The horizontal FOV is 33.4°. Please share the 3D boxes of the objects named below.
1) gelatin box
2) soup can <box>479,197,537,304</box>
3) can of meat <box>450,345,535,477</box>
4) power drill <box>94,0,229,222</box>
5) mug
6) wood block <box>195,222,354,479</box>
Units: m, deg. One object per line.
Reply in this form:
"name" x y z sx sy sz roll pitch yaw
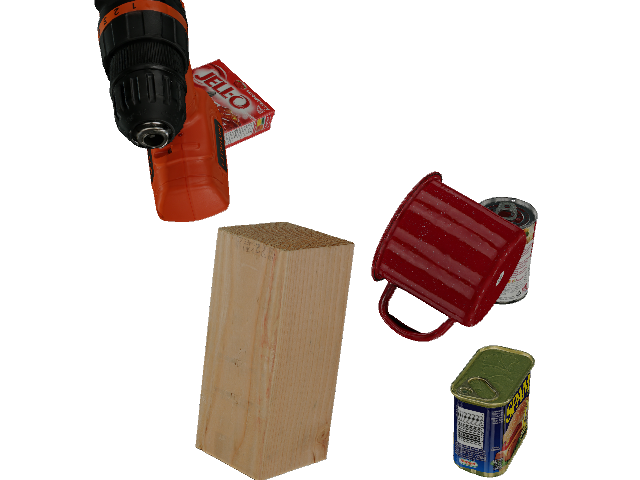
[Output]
"gelatin box" -0.100 -0.130 1.021 0.073 0.030 0.089 -28 61 -34
"soup can" 0.204 0.012 1.193 0.068 0.102 0.068 -1 32 0
"can of meat" 0.162 0.161 1.008 0.058 0.084 0.101 11 27 26
"power drill" -0.099 -0.093 0.686 0.057 0.184 0.187 -8 -33 -1
"mug" 0.089 0.020 0.775 0.081 0.117 0.093 32 -4 18
"wood block" -0.043 0.095 0.957 0.090 0.206 0.090 18 16 40
